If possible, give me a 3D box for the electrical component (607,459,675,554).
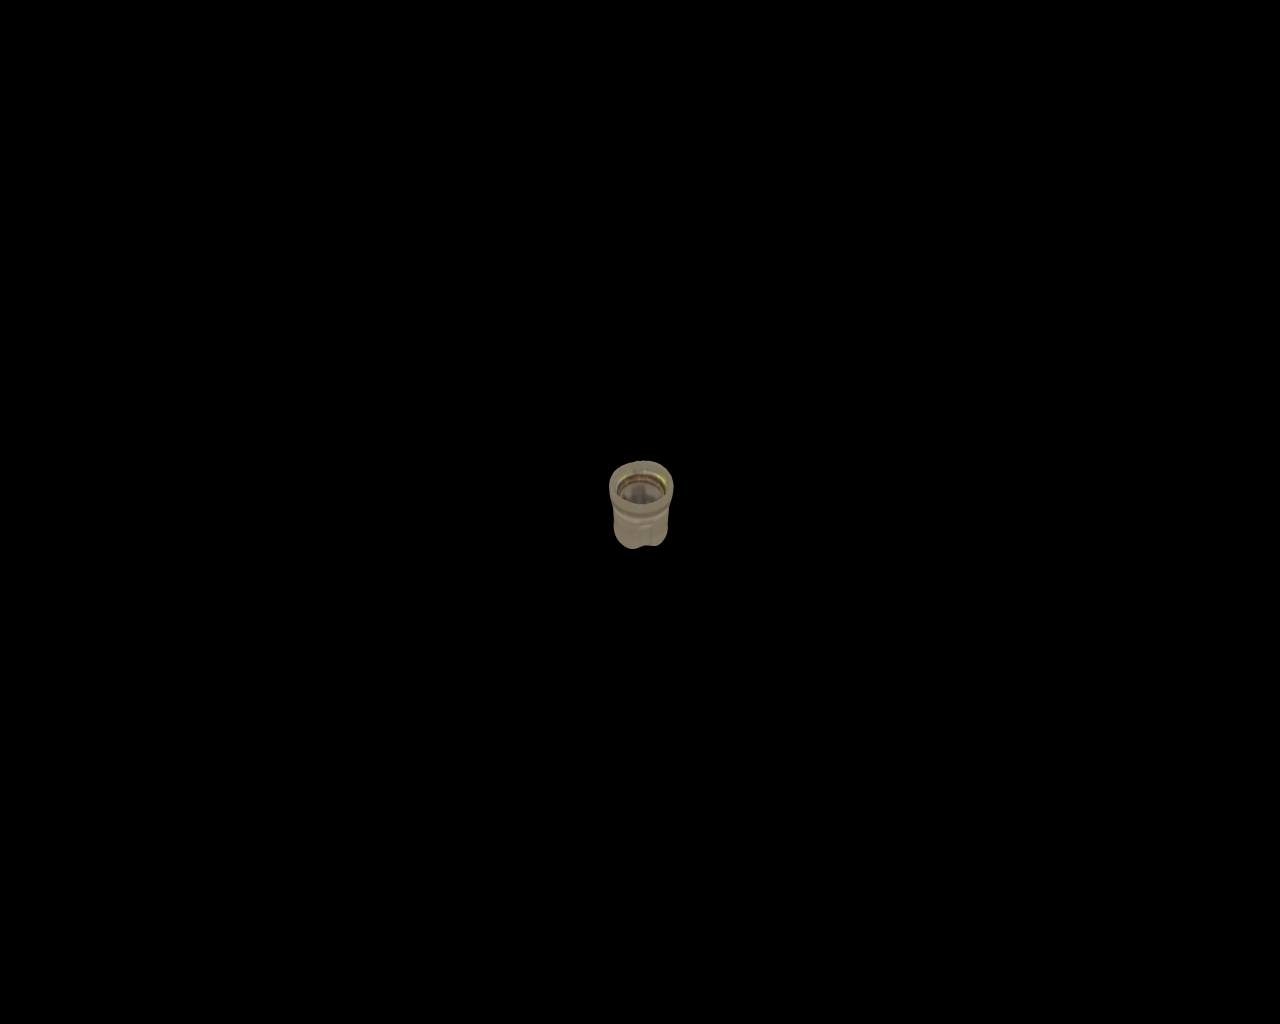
[{"bbox_3d":[0.001,-0.003,0.650,0.040,0.040,0.046,0,-44,0],"label":"electrical component"}]
